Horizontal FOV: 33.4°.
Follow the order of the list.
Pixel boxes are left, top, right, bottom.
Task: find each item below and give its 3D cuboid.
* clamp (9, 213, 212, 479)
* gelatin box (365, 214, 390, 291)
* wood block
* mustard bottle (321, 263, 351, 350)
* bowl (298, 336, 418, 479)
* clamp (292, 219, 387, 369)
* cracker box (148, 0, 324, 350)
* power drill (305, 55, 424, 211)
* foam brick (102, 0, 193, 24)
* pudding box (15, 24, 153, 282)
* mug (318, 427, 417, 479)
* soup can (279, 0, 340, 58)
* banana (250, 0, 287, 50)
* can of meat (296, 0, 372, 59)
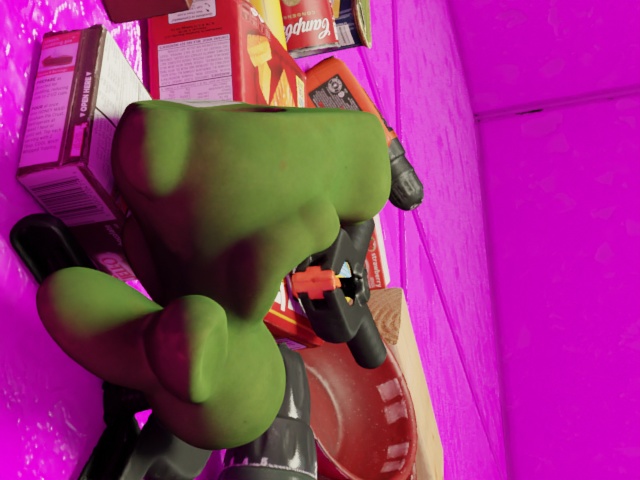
[{"bbox_3d":[-0.095,0.072,0.549,0.209,0.036,0.164,8,74,-74],"label":"clamp"},{"bbox_3d":[0.023,0.006,1.014,0.030,0.073,0.089,-36,117,-74],"label":"gelatin box"},{"bbox_3d":[0.055,0.157,1.014,0.090,0.091,0.206,-78,155,-57],"label":"wood block"},{"bbox_3d":[-0.006,0.001,0.922,0.096,0.058,0.191,27,55,-67],"label":"mustard bottle"},{"bbox_3d":[0.008,0.127,0.842,0.162,0.055,0.162,36,39,-36],"label":"bowl"},{"bbox_3d":[0.018,0.042,0.748,0.171,0.039,0.120,-17,94,-73],"label":"clamp"},{"bbox_3d":[-0.052,-0.038,0.727,0.164,0.072,0.214,38,46,-71],"label":"cracker box"},{"bbox_3d":[0.041,-0.107,1.068,0.184,0.057,0.187,55,7,3],"label":"power drill"},{"bbox_3d":[-0.104,-0.175,0.641,0.078,0.051,0.053,-85,163,-45],"label":"foam brick"},{"bbox_3d":[-0.110,-0.042,0.557,0.113,0.039,0.090,65,22,-57],"label":"pudding box"},{"bbox_3d":[0.039,0.197,0.937,0.117,0.081,0.093,60,25,-57],"label":"mug"},{"bbox_3d":[-0.024,-0.220,0.977,0.068,0.068,0.102,-35,115,-75],"label":"soup can"},{"bbox_3d":[-0.055,-0.208,0.915,0.069,0.037,0.198,-137,-143,-82],"label":"banana"},{"bbox_3d":[0.004,-0.233,1.066,0.057,0.084,0.102,61,24,-56],"label":"can of meat"}]
